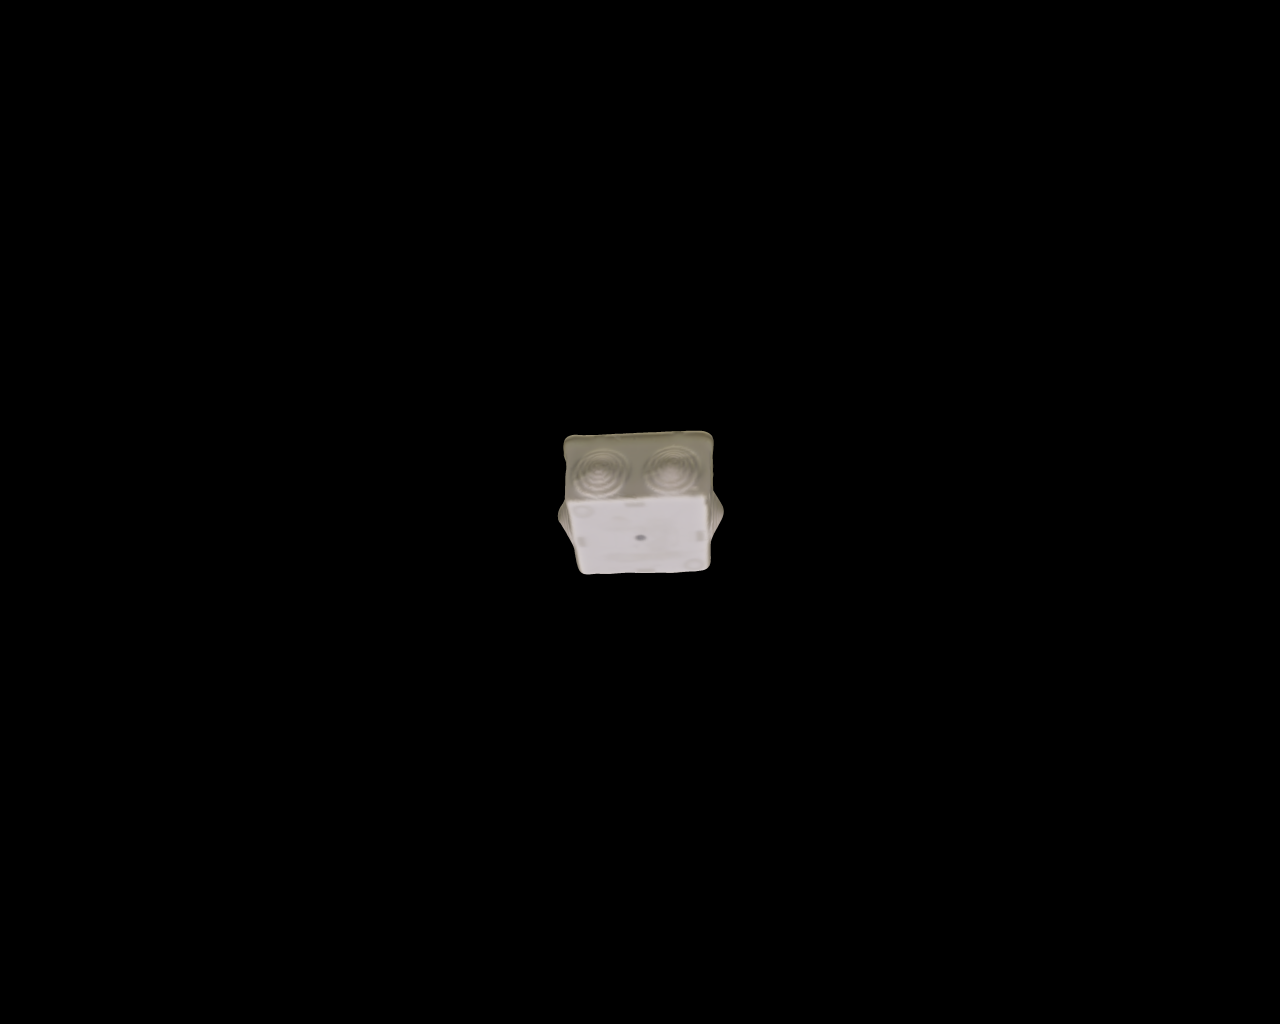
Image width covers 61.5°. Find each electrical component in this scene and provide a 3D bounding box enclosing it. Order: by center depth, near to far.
[{"bbox_3d":[0.001,-0.003,0.650,0.100,0.048,0.099,-2,-35,2],"label":"electrical component"}]
